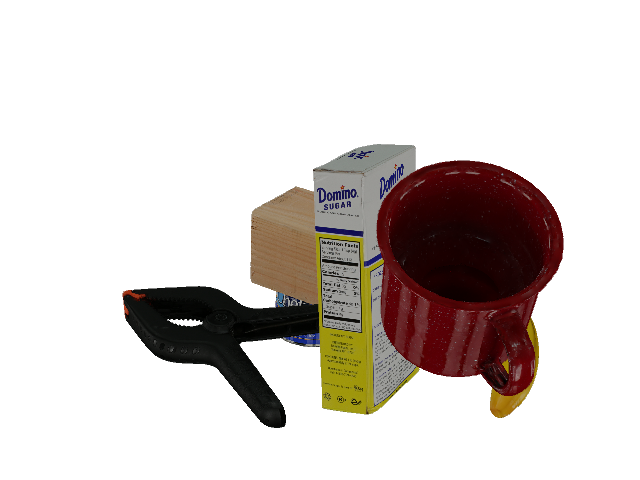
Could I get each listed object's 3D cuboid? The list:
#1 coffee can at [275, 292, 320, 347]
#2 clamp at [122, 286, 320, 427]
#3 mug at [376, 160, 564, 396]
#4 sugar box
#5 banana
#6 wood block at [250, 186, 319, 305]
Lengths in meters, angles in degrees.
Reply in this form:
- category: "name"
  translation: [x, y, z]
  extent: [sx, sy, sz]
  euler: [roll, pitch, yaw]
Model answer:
- category: "coffee can"
  translation: [-0.010, 0.059, 1.454]
  extent: [0.103, 0.140, 0.103]
  euler: [3, 24, -2]
- category: "clamp"
  translation: [-0.077, 0.078, 0.936]
  extent: [0.210, 0.036, 0.164]
  euler: [19, 36, 27]
- category: "mug"
  translation: [0.078, 0.028, 0.554]
  extent: [0.093, 0.117, 0.081]
  euler: [-19, -33, -14]
- category: "sugar box"
  translation: [0.034, 0.025, 0.760]
  extent: [0.048, 0.176, 0.093]
  euler: [4, 17, 27]
- category: "banana"
  translation: [0.189, 0.107, 1.088]
  extent: [0.070, 0.037, 0.198]
  euler: [-28, 28, 11]
- category: "wood block"
  translation: [0.034, 0.021, 1.134]
  extent: [0.206, 0.091, 0.090]
  euler: [19, 31, 28]
